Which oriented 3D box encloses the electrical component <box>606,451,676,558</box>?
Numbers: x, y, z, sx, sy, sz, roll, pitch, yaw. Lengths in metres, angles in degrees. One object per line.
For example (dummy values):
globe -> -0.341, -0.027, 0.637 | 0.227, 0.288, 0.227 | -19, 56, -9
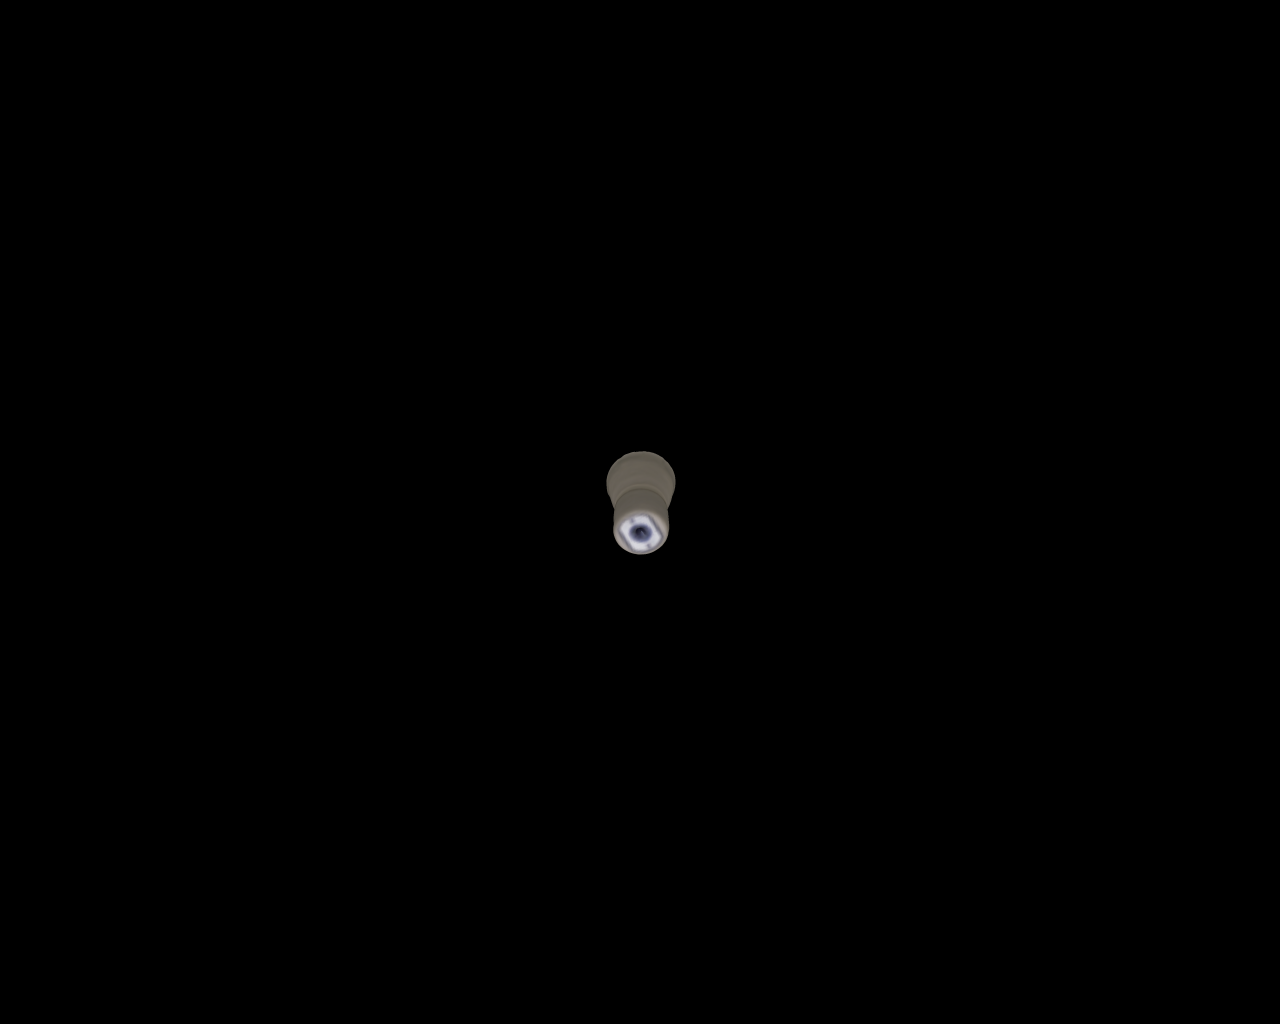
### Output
electrical component -> 0.001, -0.003, 0.650 | 0.044, 0.044, 0.065 | 0, 32, 0
